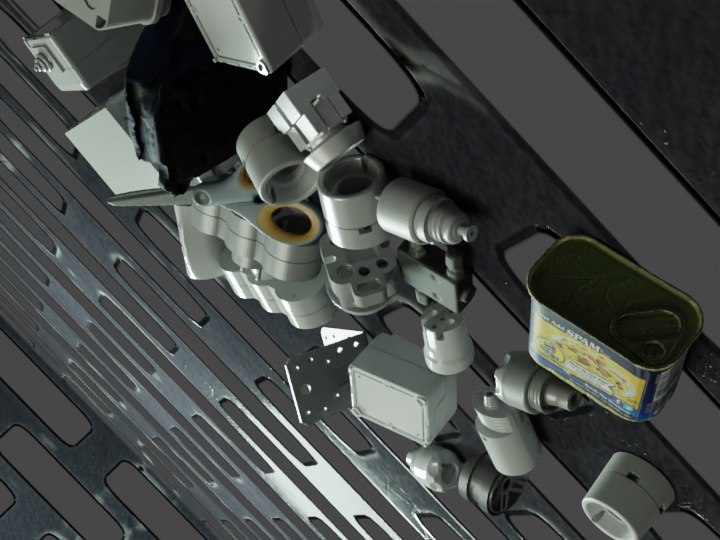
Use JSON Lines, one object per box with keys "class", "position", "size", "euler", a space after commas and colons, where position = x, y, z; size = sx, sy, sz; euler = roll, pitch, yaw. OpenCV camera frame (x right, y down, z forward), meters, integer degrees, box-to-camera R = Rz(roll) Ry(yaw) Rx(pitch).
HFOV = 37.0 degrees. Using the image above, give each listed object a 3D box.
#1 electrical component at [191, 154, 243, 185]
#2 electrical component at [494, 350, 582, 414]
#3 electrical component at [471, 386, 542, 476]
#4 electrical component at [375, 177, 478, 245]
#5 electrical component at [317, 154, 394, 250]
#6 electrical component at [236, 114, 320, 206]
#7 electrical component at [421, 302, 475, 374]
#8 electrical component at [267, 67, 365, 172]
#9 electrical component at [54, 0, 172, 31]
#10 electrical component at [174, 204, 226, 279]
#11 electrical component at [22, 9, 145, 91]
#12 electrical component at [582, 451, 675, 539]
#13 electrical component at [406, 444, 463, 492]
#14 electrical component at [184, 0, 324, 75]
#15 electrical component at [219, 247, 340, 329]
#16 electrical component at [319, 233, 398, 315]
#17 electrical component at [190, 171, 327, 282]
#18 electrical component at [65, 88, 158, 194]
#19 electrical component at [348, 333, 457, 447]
{"class": "electrical component", "position": [-0.126, -0.096, 0.912], "size": [0.048, 0.055, 0.066], "euler": [51, 157, -14]}
{"class": "electrical component", "position": [0.133, 0.086, 0.791], "size": [0.062, 0.043, 0.043], "euler": [19, 146, 45]}
{"class": "electrical component", "position": [0.119, 0.128, 0.888], "size": [0.043, 0.043, 0.081], "euler": [21, 147, 45]}
{"class": "electrical component", "position": [0.047, -0.036, 0.734], "size": [0.078, 0.040, 0.040], "euler": [25, 150, 41]}
{"class": "electrical component", "position": [-0.002, -0.050, 0.778], "size": [0.055, 0.055, 0.047], "euler": [27, 148, 37]}
{"class": "electrical component", "position": [-0.058, -0.080, 0.790], "size": [0.055, 0.055, 0.047], "euler": [84, 163, -57]}
{"class": "electrical component", "position": [0.069, 0.054, 0.855], "size": [0.040, 0.040, 0.046], "euler": [27, 145, 38]}
{"class": "electrical component", "position": [-0.029, -0.102, 0.747], "size": [0.055, 0.048, 0.066], "euler": [54, 157, -2]}
{"class": "electrical component", "position": [-0.158, -0.221, 0.693], "size": [0.078, 0.057, 0.113], "euler": [36, 127, 23]}
{"class": "electrical component", "position": [-0.157, -0.041, 1.065], "size": [0.079, 0.043, 0.077], "euler": [-116, 18, -65]}
{"class": "electrical component", "position": [-0.221, -0.183, 0.873], "size": [0.062, 0.096, 0.061], "euler": [12, 141, 53]}
{"class": "electrical component", "position": [0.203, 0.174, 0.817], "size": [0.055, 0.047, 0.055], "euler": [37, 156, 19]}
{"class": "electrical component", "position": [0.072, 0.198, 1.091], "size": [0.062, 0.043, 0.043], "euler": [11, 140, 56]}
{"class": "electrical component", "position": [-0.067, -0.170, 0.673], "size": [0.062, 0.061, 0.096], "euler": [22, 148, 44]}
{"class": "electrical component", "position": [-0.082, -0.002, 0.999], "size": [0.138, 0.052, 0.073], "euler": [24, 149, 43]}
{"class": "electrical component", "position": [0.000, 0.000, 0.849], "size": [0.057, 0.058, 0.078], "euler": [82, 170, -60]}
{"class": "electrical component", "position": [-0.092, -0.025, 0.942], "size": [0.138, 0.052, 0.073], "euler": [31, 128, 27]}
{"class": "electrical component", "position": [-0.204, -0.121, 0.995], "size": [0.089, 0.062, 0.150], "euler": [52, 157, -16]}
{"class": "electrical component", "position": [0.035, 0.100, 0.950], "size": [0.096, 0.061, 0.061], "euler": [21, 136, 28]}
